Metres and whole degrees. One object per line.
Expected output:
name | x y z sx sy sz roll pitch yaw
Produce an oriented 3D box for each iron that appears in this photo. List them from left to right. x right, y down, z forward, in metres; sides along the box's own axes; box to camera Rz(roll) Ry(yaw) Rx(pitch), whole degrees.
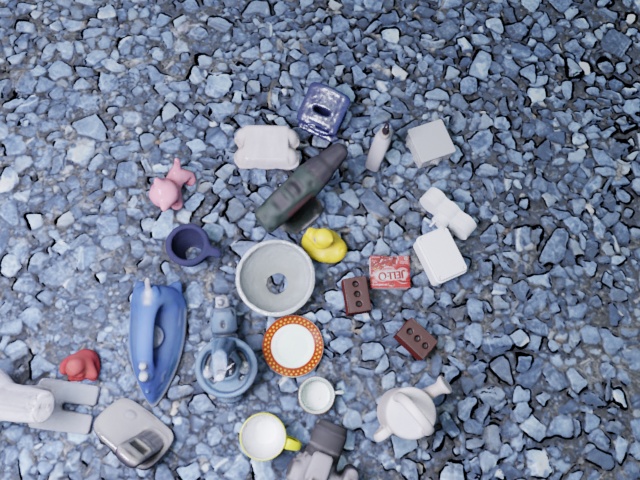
iron | -0.338 0.202 1.147 0.118 0.141 0.258 0 75 -3

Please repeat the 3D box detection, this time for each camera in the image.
camera | 0.019 0.434 1.127 0.143 0.101 0.137 22 75 3

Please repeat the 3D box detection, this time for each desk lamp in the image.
desk lamp | -0.551 0.301 1.069 0.203 0.213 0.118 8 74 -1

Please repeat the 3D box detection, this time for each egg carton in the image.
egg carton | -0.121 -0.210 1.310 0.150 0.069 0.107 0 75 -4

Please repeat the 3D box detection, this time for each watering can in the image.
watering can | 0.178 0.331 1.117 0.101 0.194 0.173 30 75 5

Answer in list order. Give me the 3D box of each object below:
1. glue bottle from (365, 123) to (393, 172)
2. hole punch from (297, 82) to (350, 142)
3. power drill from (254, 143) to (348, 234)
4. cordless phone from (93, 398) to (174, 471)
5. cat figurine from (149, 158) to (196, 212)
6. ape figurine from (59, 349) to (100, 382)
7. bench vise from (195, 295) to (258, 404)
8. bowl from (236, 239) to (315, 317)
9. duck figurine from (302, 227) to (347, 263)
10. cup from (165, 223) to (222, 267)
glue bottle | 0.137 -0.217 1.275 0.037 0.173 0.078 22 75 3
hole punch | 0.009 -0.297 1.331 0.108 0.091 0.101 24 75 3
power drill | -0.038 -0.094 1.212 0.230 0.208 0.075 -42 81 -13
cordless phone | -0.363 0.369 1.077 0.147 0.185 0.094 33 75 6
cat figurine | -0.329 -0.118 1.247 0.067 0.118 0.128 20 74 2
ape figurine | -0.483 0.255 1.149 0.077 0.092 0.076 32 75 5
bench vise | -0.198 0.213 1.112 0.121 0.220 0.207 -23 77 -9
bowl | -0.094 0.087 1.228 0.167 0.075 0.167 1 75 -3
duck figurine | 0.011 0.004 1.252 0.104 0.086 0.077 25 75 4
cup | -0.263 0.023 1.225 0.117 0.095 0.092 15 74 1
